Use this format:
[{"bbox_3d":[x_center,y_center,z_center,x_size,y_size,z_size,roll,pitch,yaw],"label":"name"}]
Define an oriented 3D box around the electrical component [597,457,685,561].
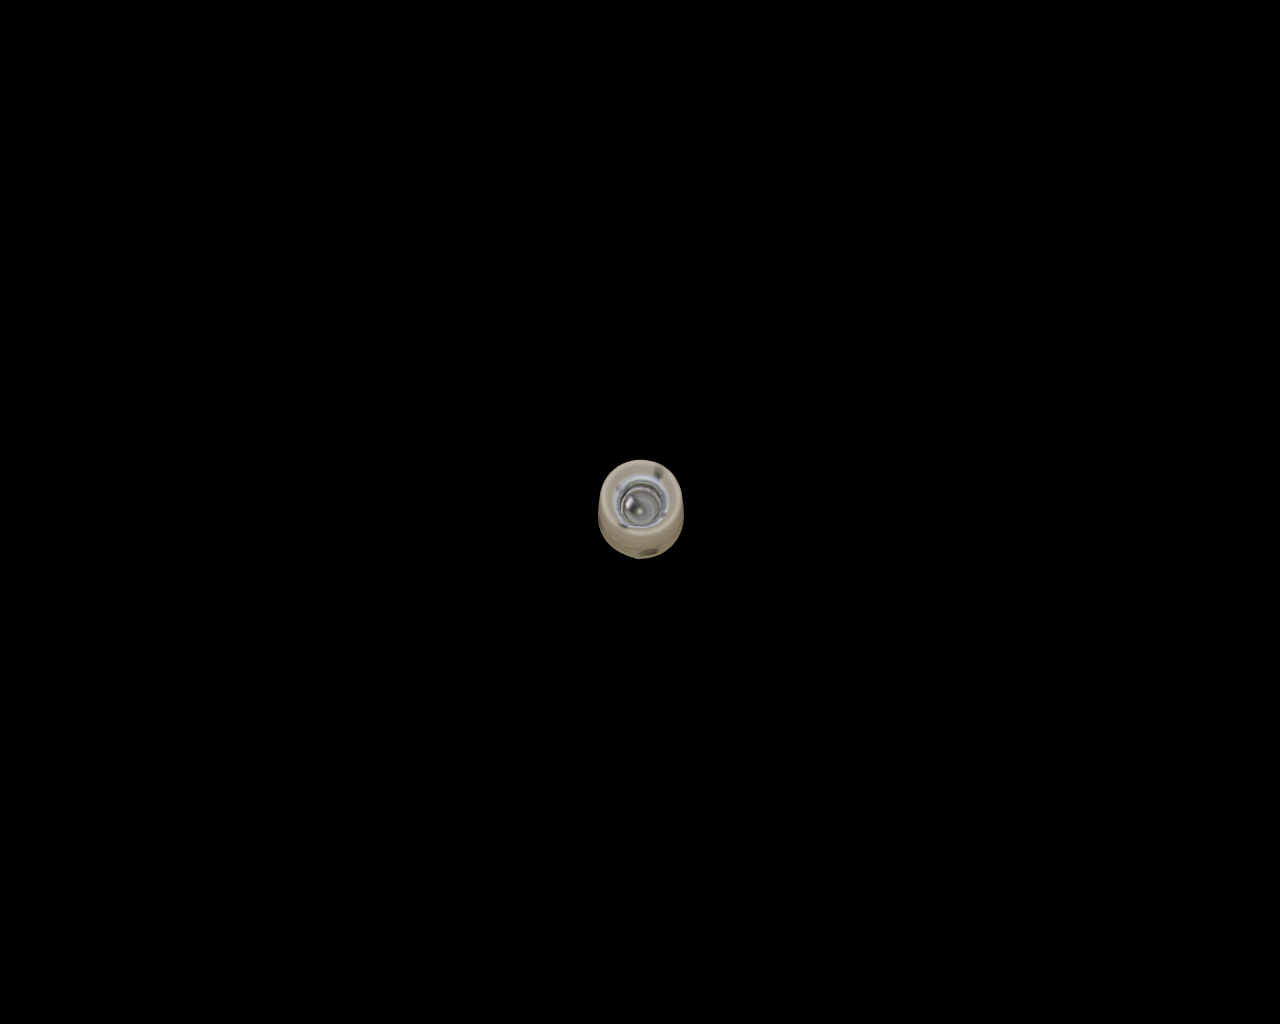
[{"bbox_3d":[0.001,-0.003,0.650,0.055,0.055,0.047,0,-16,0],"label":"electrical component"}]
